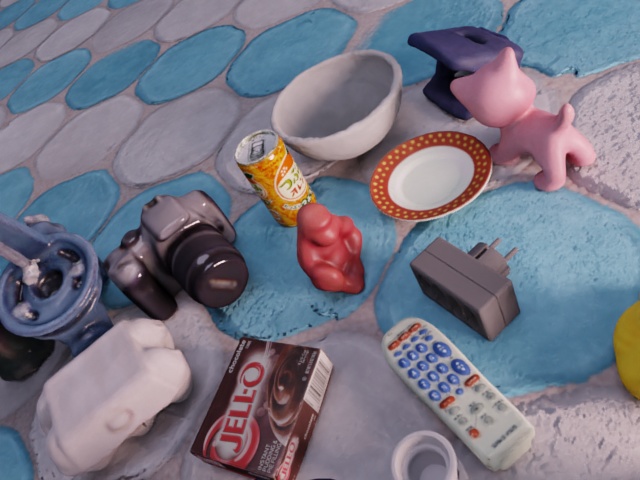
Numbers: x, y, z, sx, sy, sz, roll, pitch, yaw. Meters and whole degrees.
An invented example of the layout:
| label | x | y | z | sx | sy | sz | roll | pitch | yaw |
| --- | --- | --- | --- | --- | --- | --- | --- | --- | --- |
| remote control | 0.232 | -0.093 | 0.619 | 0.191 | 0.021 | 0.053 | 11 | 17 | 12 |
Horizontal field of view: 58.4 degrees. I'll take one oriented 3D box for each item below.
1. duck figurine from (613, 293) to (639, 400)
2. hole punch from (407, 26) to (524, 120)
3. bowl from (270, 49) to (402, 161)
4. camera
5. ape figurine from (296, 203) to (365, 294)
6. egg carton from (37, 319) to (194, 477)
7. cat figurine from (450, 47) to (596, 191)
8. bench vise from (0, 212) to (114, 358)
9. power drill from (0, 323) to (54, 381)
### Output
| label | x | y | z | sx | sy | sz | roll | pitch | yaw |
| --- | --- | --- | --- | --- | --- | --- | --- | --- | --- |
| duck figurine | 0.236 | 0.054 | 0.379 | 0.077 | 0.086 | 0.105 | 14 | 60 | 38 |
| hole punch | 0.166 | -0.209 | 0.653 | 0.101 | 0.091 | 0.108 | -35 | 43 | -3 |
| bowl | 0.028 | -0.149 | 0.689 | 0.167 | 0.075 | 0.167 | -16 | 46 | 17 |
| camera | -0.150 | 0.021 | 0.618 | 0.143 | 0.101 | 0.136 | -42 | 44 | -10 |
| ape figurine | 0.005 | 0.002 | 0.553 | 0.075 | 0.092 | 0.078 | 20 | 64 | 40 |
| egg carton | -0.198 | 0.149 | 0.552 | 0.150 | 0.070 | 0.107 | -41 | 44 | -9 |
| cat figurine | 0.189 | -0.123 | 0.542 | 0.067 | 0.118 | 0.127 | -41 | 44 | -9 |
| bench vise | -0.325 | 0.024 | 0.627 | 0.206 | 0.220 | 0.122 | 24 | 66 | 42 |
| power drill | -0.405 | 0.061 | 0.647 | 0.075 | 0.209 | 0.229 | -34 | 43 | -1 |
